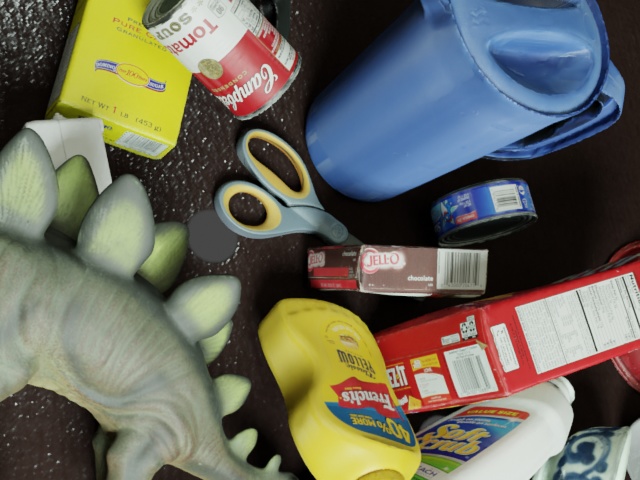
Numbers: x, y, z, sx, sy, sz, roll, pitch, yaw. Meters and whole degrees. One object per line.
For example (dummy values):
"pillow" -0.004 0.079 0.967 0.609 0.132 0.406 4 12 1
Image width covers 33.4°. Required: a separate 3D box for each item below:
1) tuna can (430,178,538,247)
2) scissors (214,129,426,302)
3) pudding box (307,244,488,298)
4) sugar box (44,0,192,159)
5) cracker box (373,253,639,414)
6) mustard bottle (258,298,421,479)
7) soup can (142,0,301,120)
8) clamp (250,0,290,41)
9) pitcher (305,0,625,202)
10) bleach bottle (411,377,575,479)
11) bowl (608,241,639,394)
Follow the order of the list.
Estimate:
"tuna can" 0.136 -0.022 0.892 0.086 0.086 0.034 -6 76 -30
"scissors" -0.006 0.001 0.850 0.201 0.016 0.096 50 61 -8
"pudding box" 0.058 0.023 0.819 0.113 0.090 0.039 4 87 -26
"sugar box" -0.139 -0.157 0.809 0.093 0.048 0.176 20 68 -26
"cracker box" 0.164 0.071 0.832 0.213 0.164 0.072 -13 83 -31
"mustard bottle" 0.020 0.125 0.741 0.096 0.058 0.192 25 27 -33
"soup can" -0.071 -0.147 0.781 0.102 0.069 0.068 43 58 -29
"clamp" -0.052 -0.216 0.860 0.120 0.039 0.171 38 56 -42
"pitcher" 0.097 -0.108 0.805 0.144 0.243 0.149 -25 87 -32
"bleach bottle" 0.109 0.170 0.820 0.250 0.103 0.068 -28 111 -39
"bowl" 0.336 0.071 0.989 0.161 0.055 0.162 9 71 -26
